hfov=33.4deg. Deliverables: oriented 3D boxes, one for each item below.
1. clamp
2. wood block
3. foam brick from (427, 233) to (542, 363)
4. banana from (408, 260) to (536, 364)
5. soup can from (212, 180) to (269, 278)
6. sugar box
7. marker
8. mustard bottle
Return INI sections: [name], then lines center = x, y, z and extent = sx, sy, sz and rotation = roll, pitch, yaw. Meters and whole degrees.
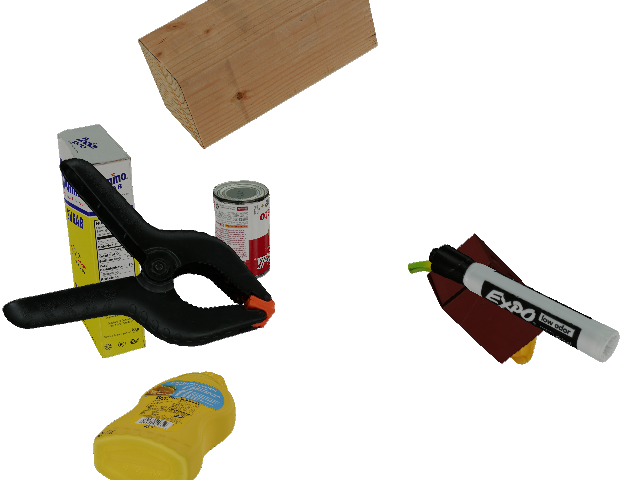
[clamp]
center = -0.113, 0.013, 0.706
extent = 0.171, 0.120, 0.039
rotation = 12, -17, -15
[wood block]
center = -0.058, -0.192, 1.040
extent = 0.206, 0.091, 0.090
rotation = -32, 51, -13
[foam brick]
center = 0.130, 0.046, 0.824
extent = 0.078, 0.051, 0.053
rotation = 42, 14, -25
[banana]
center = 0.174, 0.062, 1.115
extent = 0.069, 0.037, 0.198
rotation = -37, 39, -10
[soup can]
center = -0.094, -0.013, 1.264
extent = 0.068, 0.102, 0.068
rotation = 1, 25, -1
[sugar box]
center = -0.185, 0.000, 0.902
extent = 0.048, 0.176, 0.093
rotation = -14, 28, -22
[marker]
center = 0.110, 0.032, 0.600
extent = 0.121, 0.020, 0.020
rotation = 29, 18, 35
[mustard bottle]
center = -0.136, 0.175, 1.040
extent = 0.096, 0.058, 0.191
rotation = 6, 18, 16
